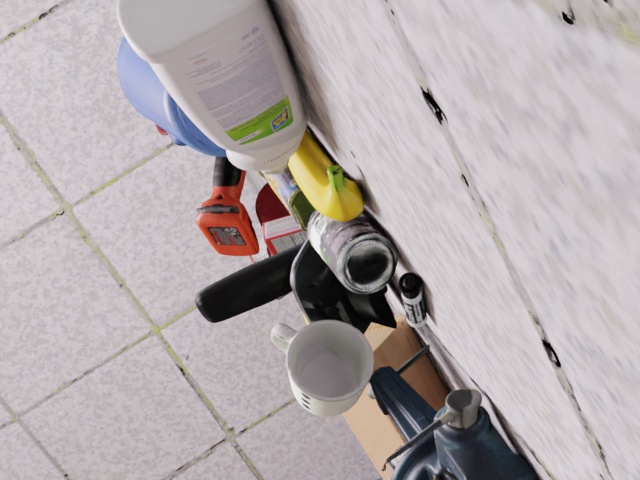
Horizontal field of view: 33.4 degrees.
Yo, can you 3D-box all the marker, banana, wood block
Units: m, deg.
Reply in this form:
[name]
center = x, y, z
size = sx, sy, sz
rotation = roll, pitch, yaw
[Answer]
[marker]
center = 0.080, 0.052, 0.919
size = 0.020, 0.020, 0.121
rotation = 57, 177, 20
[banana]
center = 0.003, -0.058, 0.936
size = 0.198, 0.037, 0.069
rotation = -132, 29, -66
[wood block]
center = 0.090, 0.191, 1.223
size = 0.091, 0.090, 0.206
rotation = 0, 127, 53

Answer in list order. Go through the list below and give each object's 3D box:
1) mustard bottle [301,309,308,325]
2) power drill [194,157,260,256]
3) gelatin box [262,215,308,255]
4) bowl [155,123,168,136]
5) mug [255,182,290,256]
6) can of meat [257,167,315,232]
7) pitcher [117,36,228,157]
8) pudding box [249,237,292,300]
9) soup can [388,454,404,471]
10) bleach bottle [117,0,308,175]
[mustard bottle]
center = 0.035, 0.099, 1.457
size = 0.096, 0.058, 0.191
rotation = 50, -168, 8
[power drill]
center = -0.094, -0.080, 1.237
size = 0.184, 0.057, 0.187
rotation = 62, -152, -64
[gelatin box]
center = -0.007, 0.001, 1.141
size = 0.073, 0.089, 0.030
rotation = 61, -162, -45
[bowl]
center = -0.155, -0.204, 1.317
size = 0.162, 0.055, 0.162
rotation = -32, 54, 58
[mug]
center = -0.015, -0.019, 1.197
size = 0.117, 0.093, 0.081
rotation = 21, 152, 28
[can of meat]
center = -0.025, -0.066, 1.069
size = 0.084, 0.057, 0.102
rotation = 54, 176, 23
[pitcher]
center = -0.116, -0.166, 1.030
size = 0.149, 0.145, 0.243
rotation = 46, 178, -24
[pudding box]
center = -0.025, 0.011, 1.280
size = 0.039, 0.113, 0.090
rotation = 54, 180, -32
[soup can]
center = 0.129, 0.232, 1.122
size = 0.068, 0.102, 0.068
rotation = 57, 177, 5
[bleach bottle]
center = -0.069, -0.116, 0.831
size = 0.068, 0.102, 0.251
rotation = 63, 178, 25
